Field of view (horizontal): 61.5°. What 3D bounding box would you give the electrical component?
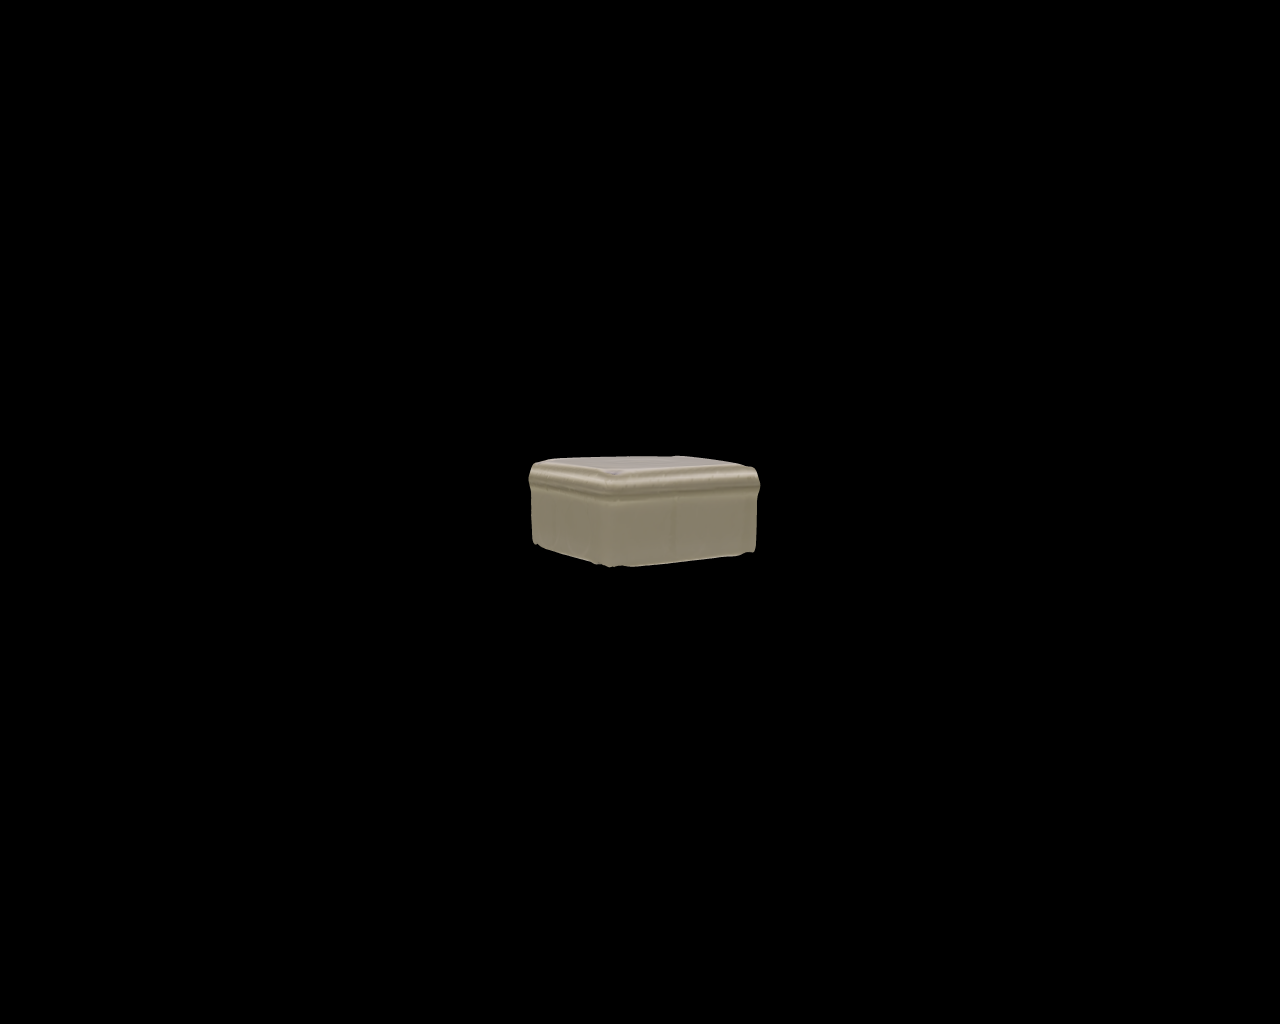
[{"bbox_3d":[0.001,-0.003,0.650,0.109,0.056,0.109,-4,8,-29],"label":"electrical component"}]
